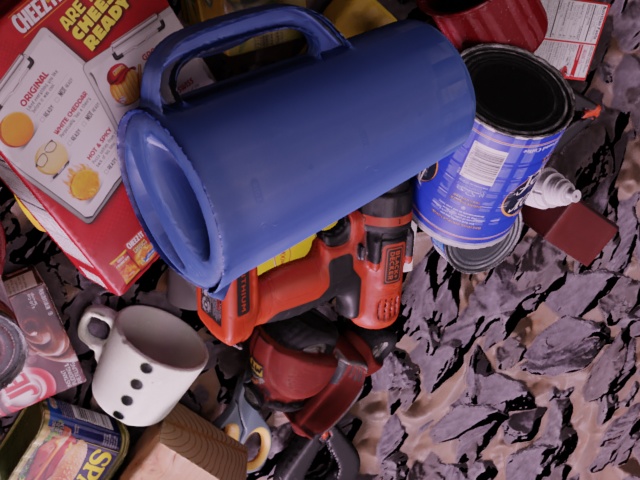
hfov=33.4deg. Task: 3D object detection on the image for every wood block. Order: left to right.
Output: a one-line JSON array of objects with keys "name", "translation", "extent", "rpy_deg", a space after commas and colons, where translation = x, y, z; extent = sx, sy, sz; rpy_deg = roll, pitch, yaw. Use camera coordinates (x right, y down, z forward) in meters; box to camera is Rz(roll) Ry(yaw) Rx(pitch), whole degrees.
[{"name": "wood block", "translation": [-0.162, 0.258, 0.959], "extent": [0.090, 0.090, 0.206], "rpy_deg": [35, 103, -11]}]

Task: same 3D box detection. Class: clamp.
[{"name": "clamp", "translation": [0.004, 0.264, 1.105], "extent": [0.164, 0.036, 0.210], "rpy_deg": [-4, 119, -27]}, {"name": "clamp", "translation": [0.175, -0.098, 0.984], "extent": [0.171, 0.039, 0.120], "rpy_deg": [-4, 126, -17]}]

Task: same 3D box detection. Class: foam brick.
[{"name": "foam brick", "translation": [0.244, -0.018, 1.056], "extent": [0.078, 0.053, 0.051], "rpy_deg": [28, 102, -35]}]

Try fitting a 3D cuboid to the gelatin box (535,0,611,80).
[{"name": "gelatin box", "translation": [0.208, -0.185, 0.956], "extent": [0.089, 0.030, 0.073], "rpy_deg": [0, 116, -28]}]

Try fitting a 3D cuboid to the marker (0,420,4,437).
[{"name": "marker", "translation": [-0.310, 0.134, 0.879], "extent": [0.020, 0.020, 0.121], "rpy_deg": [-46, 128, 3]}]

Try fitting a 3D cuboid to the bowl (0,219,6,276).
[{"name": "bowl", "translation": [-0.315, 0.001, 0.776], "extent": [0.161, 0.055, 0.162], "rpy_deg": [-12, 122, -21]}]

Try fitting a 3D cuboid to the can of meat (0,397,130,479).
[{"name": "can of meat", "translation": [-0.230, 0.191, 0.930], "extent": [0.083, 0.057, 0.102], "rpy_deg": [27, 103, -33]}]

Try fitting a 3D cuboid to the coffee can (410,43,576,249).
[{"name": "coffee can", "translation": [0.134, -0.075, 0.874], "extent": [0.102, 0.103, 0.140], "rpy_deg": [-11, 146, -22]}]

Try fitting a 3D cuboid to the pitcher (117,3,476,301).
[{"name": "pitcher", "translation": [-0.012, -0.079, 0.747], "extent": [0.242, 0.145, 0.149], "rpy_deg": [-28, 166, -27]}]

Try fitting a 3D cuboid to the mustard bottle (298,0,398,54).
[{"name": "mustard bottle", "translation": [-0.004, -0.106, 0.873], "extent": [0.191, 0.058, 0.096], "rpy_deg": [-48, 125, 5]}]

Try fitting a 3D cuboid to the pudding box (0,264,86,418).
[{"name": "pudding box", "translation": [-0.252, 0.085, 0.868], "extent": [0.090, 0.039, 0.113], "rpy_deg": [-23, 126, -14]}]

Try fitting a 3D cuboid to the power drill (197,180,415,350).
[{"name": "power drill", "translation": [-0.006, 0.001, 0.860], "extent": [0.187, 0.057, 0.184], "rpy_deg": [-12, 116, -29]}]

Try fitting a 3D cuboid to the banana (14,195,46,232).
[{"name": "banana", "translation": [-0.253, -0.078, 0.778], "extent": [0.070, 0.037, 0.197], "rpy_deg": [-38, 129, 19]}]

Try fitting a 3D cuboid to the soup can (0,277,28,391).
[{"name": "soup can", "translation": [-0.247, 0.055, 0.741], "extent": [0.068, 0.102, 0.068], "rpy_deg": [-13, 122, -22]}]

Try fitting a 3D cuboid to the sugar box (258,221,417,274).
[{"name": "sugar box", "translation": [0.002, -0.004, 0.943], "extent": [0.176, 0.048, 0.093], "rpy_deg": [-10, 121, -21]}]

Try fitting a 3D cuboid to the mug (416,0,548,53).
[{"name": "mug", "translation": [0.141, -0.202, 0.883], "extent": [0.081, 0.093, 0.117], "rpy_deg": [47, 54, -43]}]

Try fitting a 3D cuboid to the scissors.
[{"name": "scissors", "translation": [-0.059, 0.147, 1.015], "extent": [0.096, 0.016, 0.202], "rpy_deg": [22, 97, -47]}]

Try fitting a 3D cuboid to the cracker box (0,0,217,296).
[{"name": "cracker box", "translation": [-0.160, -0.092, 0.769], "extent": [0.164, 0.072, 0.213], "rpy_deg": [-48, 129, -20]}]

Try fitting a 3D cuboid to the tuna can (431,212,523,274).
[{"name": "tuna can", "translation": [0.149, -0.013, 1.022], "extent": [0.086, 0.034, 0.086], "rpy_deg": [-12, 122, -21]}]
